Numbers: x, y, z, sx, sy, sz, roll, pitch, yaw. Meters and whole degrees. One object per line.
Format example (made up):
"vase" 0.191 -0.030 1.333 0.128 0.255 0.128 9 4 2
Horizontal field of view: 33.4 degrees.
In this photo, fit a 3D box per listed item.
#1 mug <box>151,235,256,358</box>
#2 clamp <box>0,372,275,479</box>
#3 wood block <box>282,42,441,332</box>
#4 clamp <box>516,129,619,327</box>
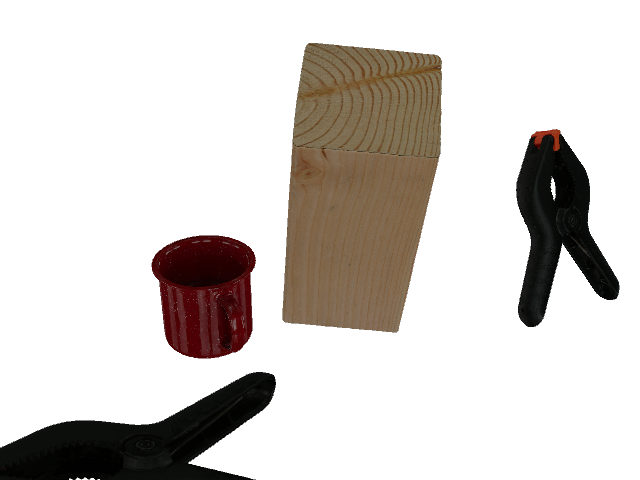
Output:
"mug" -0.097 0.058 0.961 0.093 0.081 0.117 -18 35 -27
"clamp" -0.093 0.121 0.585 0.209 0.036 0.165 -1 20 -15
"wood block" 0.024 -0.029 0.743 0.091 0.090 0.206 6 -36 0
"clamp" 0.204 -0.008 0.943 0.120 0.171 0.039 -25 10 -39
